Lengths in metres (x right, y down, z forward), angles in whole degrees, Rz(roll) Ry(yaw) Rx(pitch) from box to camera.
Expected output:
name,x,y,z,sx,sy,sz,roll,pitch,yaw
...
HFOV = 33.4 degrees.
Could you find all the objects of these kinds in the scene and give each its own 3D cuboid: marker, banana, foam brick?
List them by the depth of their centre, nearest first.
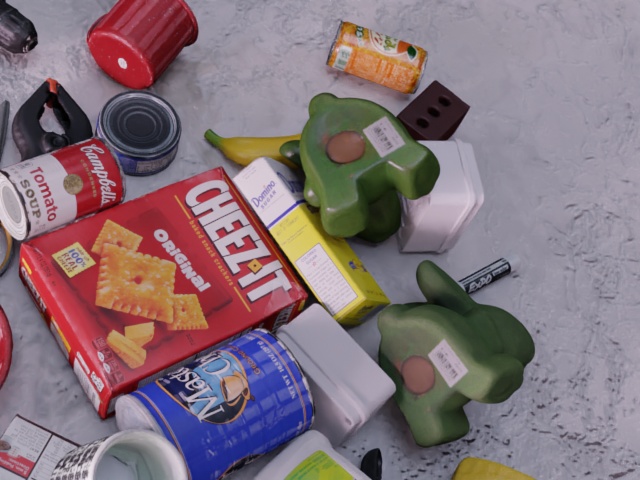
name,x,y,z,sx,sy,sz,roll,pitch,yaw
marker,0.159,0.044,1.106,0.120,0.020,0.020,-25,70,-28
banana,-0.019,-0.107,1.130,0.197,0.037,0.070,-10,65,-22
foam brick,0.117,-0.127,1.173,0.053,0.051,0.078,39,58,8

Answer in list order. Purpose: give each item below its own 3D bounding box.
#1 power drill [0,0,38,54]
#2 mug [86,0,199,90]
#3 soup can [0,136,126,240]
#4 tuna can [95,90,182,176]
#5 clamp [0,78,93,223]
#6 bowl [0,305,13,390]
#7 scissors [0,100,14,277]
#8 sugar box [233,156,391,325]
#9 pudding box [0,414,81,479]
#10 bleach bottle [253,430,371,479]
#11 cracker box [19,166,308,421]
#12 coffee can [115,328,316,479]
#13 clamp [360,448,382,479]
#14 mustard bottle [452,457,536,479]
name,x,y,z,sx,sy,sz,roll,pitch,yaw
power drill,-0.403,-0.206,1.062,0.184,0.057,0.187,33,54,8
mug,-0.196,-0.214,1.117,0.117,0.093,0.081,15,57,29
soup can,-0.237,-0.047,0.968,0.102,0.069,0.068,-24,70,-34
tuna can,-0.184,-0.109,1.083,0.086,0.034,0.086,7,59,-13
clamp,-0.251,-0.080,1.045,0.120,0.039,0.171,16,56,-26
bowl,-0.343,0.102,0.899,0.162,0.055,0.162,7,59,-13
scissors,-0.336,-0.051,1.013,0.096,0.016,0.202,-2,62,-22
sugar box,-0.007,0.001,1.037,0.048,0.093,0.176,-37,74,11
pudding box,-0.240,0.212,0.877,0.090,0.039,0.113,27,59,-3
bleach bottle,0.052,0.253,0.851,0.102,0.068,0.251,-38,44,-26
cracker box,-0.144,0.042,0.985,0.213,0.072,0.164,-25,70,-28
coffee can,-0.090,0.151,0.919,0.140,0.103,0.103,-25,71,-28
clamp,0.055,0.286,0.895,0.165,0.036,0.209,20,56,33
mustard bottle,0.138,0.292,0.931,0.096,0.058,0.191,22,57,6
